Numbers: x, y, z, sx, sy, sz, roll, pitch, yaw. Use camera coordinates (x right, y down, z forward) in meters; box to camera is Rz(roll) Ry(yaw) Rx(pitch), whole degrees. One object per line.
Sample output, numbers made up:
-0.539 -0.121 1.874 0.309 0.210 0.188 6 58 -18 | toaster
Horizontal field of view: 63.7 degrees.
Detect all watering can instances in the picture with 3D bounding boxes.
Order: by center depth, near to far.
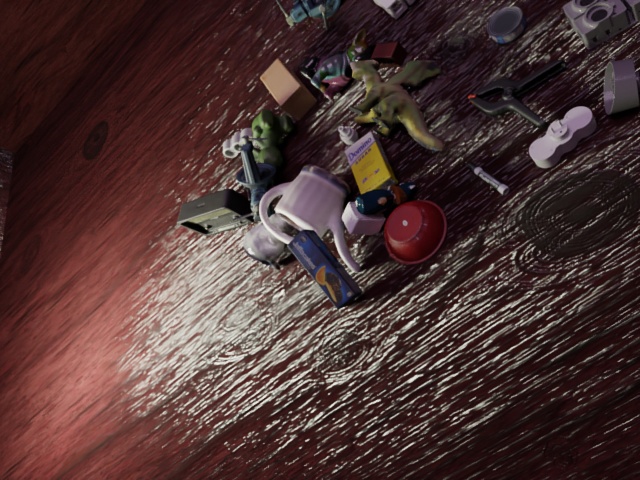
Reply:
0.004 -0.067 1.333 0.350 0.102 0.226 28 76 25 | watering can

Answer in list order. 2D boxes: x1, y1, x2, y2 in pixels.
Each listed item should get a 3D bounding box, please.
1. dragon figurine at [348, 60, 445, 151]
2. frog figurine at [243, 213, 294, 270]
0.216 -0.380 1.335 0.415 0.120 0.244 33 82 36 | dragon figurine
-0.136 -0.018 1.416 0.158 0.122 0.139 -67 25 7 | frog figurine
